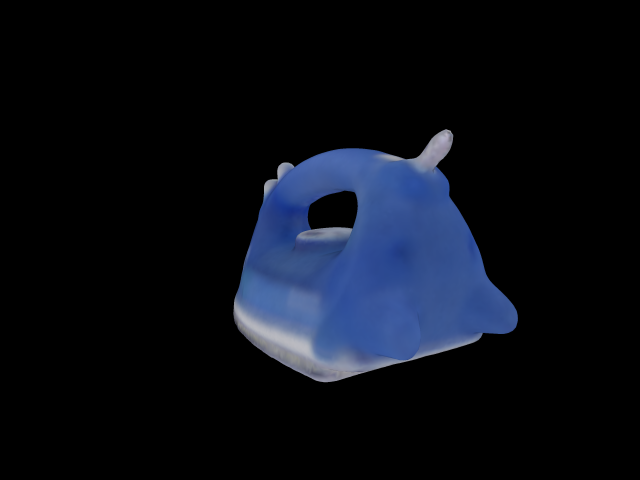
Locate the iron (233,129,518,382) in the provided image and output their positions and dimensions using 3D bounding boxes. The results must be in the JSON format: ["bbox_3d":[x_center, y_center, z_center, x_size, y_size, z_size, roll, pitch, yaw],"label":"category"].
[{"bbox_3d":[0.004,0.001,0.400,0.119,0.141,0.257,-5,8,-35],"label":"iron"}]
